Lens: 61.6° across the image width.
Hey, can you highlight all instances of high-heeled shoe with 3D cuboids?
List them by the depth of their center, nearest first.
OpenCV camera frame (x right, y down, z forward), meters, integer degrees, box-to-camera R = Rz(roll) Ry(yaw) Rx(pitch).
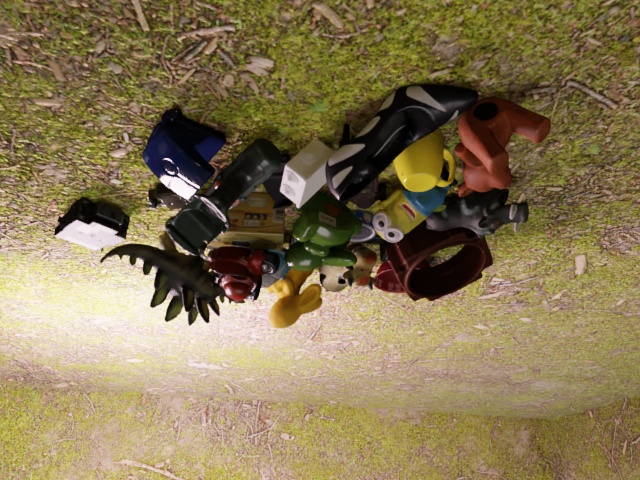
[{"bbox_3d":[0.121,-0.146,0.819,0.249,0.145,0.086,-13,150,26],"label":"high-heeled shoe"}]

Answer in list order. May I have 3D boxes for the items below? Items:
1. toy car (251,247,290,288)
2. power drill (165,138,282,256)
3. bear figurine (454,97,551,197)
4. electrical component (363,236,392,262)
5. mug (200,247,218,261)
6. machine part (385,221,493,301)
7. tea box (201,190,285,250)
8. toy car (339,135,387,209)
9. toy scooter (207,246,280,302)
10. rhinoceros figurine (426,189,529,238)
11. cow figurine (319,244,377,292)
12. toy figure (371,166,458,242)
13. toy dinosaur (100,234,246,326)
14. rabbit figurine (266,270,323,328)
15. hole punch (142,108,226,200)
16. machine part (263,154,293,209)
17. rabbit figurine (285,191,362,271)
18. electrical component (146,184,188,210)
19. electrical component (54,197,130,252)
[{"bbox_3d":[-0.140,0.056,1.213,0.162,0.103,0.109,4,158,33],"label":"toy car"},{"bbox_3d":[-0.167,-0.061,0.893,0.232,0.207,0.086,-37,99,32],"label":"power drill"},{"bbox_3d":[0.282,-0.129,0.868,0.120,0.132,0.195,-34,142,-6],"label":"bear figurine"},{"bbox_3d":[0.159,0.015,1.221,0.119,0.048,0.074,4,151,-10],"label":"electrical component"},{"bbox_3d":[-0.226,-0.006,1.136,0.107,0.109,0.080,17,155,-3],"label":"mug"},{"bbox_3d":[0.257,0.038,1.152,0.201,0.087,0.201,-27,138,10],"label":"machine part"},{"bbox_3d":[-0.155,-0.039,1.071,0.170,0.098,0.068,4,151,-4],"label":"tea box"},{"bbox_3d":[0.080,-0.117,0.973,0.089,0.053,0.202,2,153,5],"label":"toy car"},{"bbox_3d":[-0.171,0.063,1.083,0.135,0.075,0.184,13,146,-21],"label":"toy scooter"},{"bbox_3d":[0.294,-0.057,1.019,0.191,0.112,0.073,-3,150,23],"label":"rhinoceros figurine"},{"bbox_3d":[0.063,0.069,1.240,0.085,0.127,0.195,12,152,-26],"label":"cow figurine"},{"bbox_3d":[0.177,-0.065,1.007,0.180,0.082,0.089,-45,154,22],"label":"toy figure"},{"bbox_3d":[-0.302,0.079,1.190,0.105,0.198,0.470,-16,149,22],"label":"toy dinosaur"},{"bbox_3d":[-0.075,0.137,1.322,0.162,0.173,0.121,4,148,2],"label":"rabbit figurine"},{"bbox_3d":[-0.233,-0.139,0.902,0.115,0.092,0.142,22,149,-27],"label":"hole punch"},{"bbox_3d":[-0.077,-0.110,1.000,0.084,0.039,0.138,-7,148,5],"label":"machine part"},{"bbox_3d":[-0.002,-0.003,1.083,0.159,0.121,0.170,14,134,-25],"label":"rabbit figurine"},{"bbox_3d":[-0.291,-0.081,1.050,0.102,0.045,0.078,-3,150,6],"label":"electrical component"},{"bbox_3d":[-0.473,-0.032,1.133,0.134,0.058,0.114,-22,146,35],"label":"electrical component"}]
